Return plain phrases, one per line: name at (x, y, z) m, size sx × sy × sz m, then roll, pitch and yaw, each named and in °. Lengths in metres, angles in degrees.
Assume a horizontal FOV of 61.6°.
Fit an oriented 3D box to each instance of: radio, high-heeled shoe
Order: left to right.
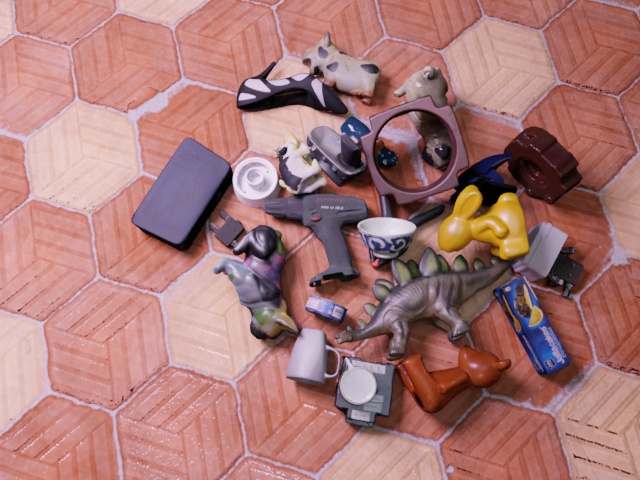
radio at (-0.298, -0.098, 1.192) m, size 0.131 × 0.073 × 0.229 m, roll 29°, pitch 79°, yaw 5°
high-heeled shoe at (-0.070, -0.316, 1.245) m, size 0.249 × 0.086 × 0.145 m, roll 32°, pitch 82°, yaw 11°

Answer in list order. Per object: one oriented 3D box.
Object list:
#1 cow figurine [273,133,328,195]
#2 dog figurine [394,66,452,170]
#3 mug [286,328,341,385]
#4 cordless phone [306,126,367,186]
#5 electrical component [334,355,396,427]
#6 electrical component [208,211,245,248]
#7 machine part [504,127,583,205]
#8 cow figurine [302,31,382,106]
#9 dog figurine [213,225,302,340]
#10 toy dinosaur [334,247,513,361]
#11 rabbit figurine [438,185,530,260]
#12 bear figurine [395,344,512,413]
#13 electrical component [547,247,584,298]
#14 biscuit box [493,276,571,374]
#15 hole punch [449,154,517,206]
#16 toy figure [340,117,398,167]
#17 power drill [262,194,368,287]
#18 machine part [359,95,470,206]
cow figurine at (-0.060, -0.167, 1.199) m, size 0.098 × 0.068 × 0.167 m, roll -31°, pitch 51°, yaw -3°
dog figurine at (0.258, -0.267, 1.192) m, size 0.121 × 0.172 × 0.190 m, roll -24°, pitch 70°, yaw 5°
mug at (-0.010, 0.238, 1.103) m, size 0.110 × 0.080 × 0.107 m, roll 0°, pitch 68°, yaw 22°
cordless phone at (0.033, -0.205, 1.163) m, size 0.089 × 0.184 × 0.147 m, roll -43°, pitch 81°, yaw -5°
electrical component at (0.089, 0.310, 1.101) m, size 0.115 × 0.058 × 0.134 m, roll 11°, pitch 76°, yaw 4°
electrical component at (-0.200, -0.019, 1.197) m, size 0.094 × 0.021 × 0.063 m, roll 40°, pitch 79°, yaw 9°
machine part at (0.477, -0.160, 1.166) m, size 0.056 × 0.179 × 0.179 m, roll -38°, pitch 80°, yaw -7°
cow figurine at (0.050, -0.406, 1.264) m, size 0.195 × 0.085 × 0.127 m, roll 19°, pitch 83°, yaw 7°
dog figurine at (-0.103, 0.099, 1.126) m, size 0.219 × 0.108 × 0.191 m, roll 45°, pitch 86°, yaw 5°
toy dinosaur at (0.240, 0.118, 1.128) m, size 0.471 × 0.105 × 0.198 m, roll -16°, pitch 72°, yaw -16°
rabbit figurine at (0.324, -0.027, 1.097) m, size 0.173 × 0.122 × 0.162 m, roll -11°, pitch 104°, yaw 12°
bear figurine at (0.271, 0.260, 1.085) m, size 0.196 × 0.120 × 0.132 m, roll -29°, pitch 75°, yaw -9°
electrical component at (0.532, 0.064, 1.172) m, size 0.078 × 0.045 × 0.102 m, roll 32°, pitch 78°, yaw 8°
biscuit box at (0.446, 0.181, 1.134) m, size 0.059 × 0.062 × 0.202 m, roll -25°, pitch 77°, yaw -5°
hole punch at (0.357, -0.136, 1.180) m, size 0.116 × 0.142 × 0.092 m, roll 6°, pitch 76°, yaw -12°
toy figure at (0.115, -0.219, 1.232) m, size 0.154 × 0.058 × 0.064 m, roll 44°, pitch 81°, yaw 6°
power drill at (-0.002, -0.004, 1.173) m, size 0.232 × 0.086 × 0.207 m, roll -7°, pitch 69°, yaw -5°
machine part at (0.198, -0.188, 1.136) m, size 0.201 × 0.087 × 0.201 m, roll -19°, pitch 97°, yaw 11°
